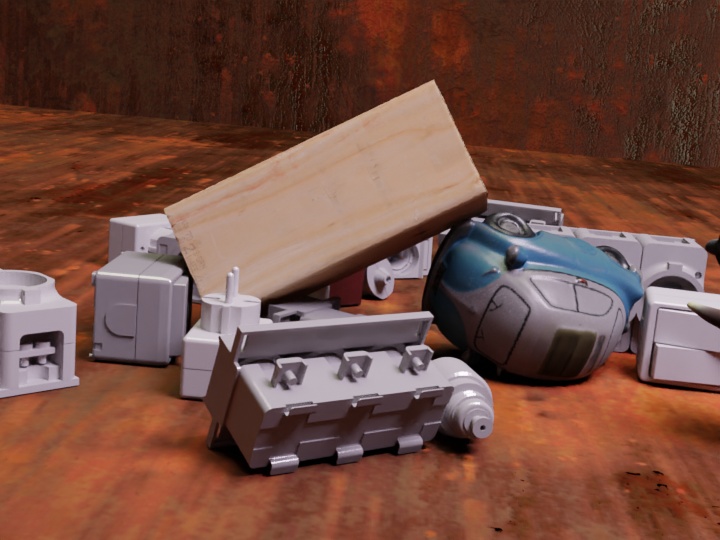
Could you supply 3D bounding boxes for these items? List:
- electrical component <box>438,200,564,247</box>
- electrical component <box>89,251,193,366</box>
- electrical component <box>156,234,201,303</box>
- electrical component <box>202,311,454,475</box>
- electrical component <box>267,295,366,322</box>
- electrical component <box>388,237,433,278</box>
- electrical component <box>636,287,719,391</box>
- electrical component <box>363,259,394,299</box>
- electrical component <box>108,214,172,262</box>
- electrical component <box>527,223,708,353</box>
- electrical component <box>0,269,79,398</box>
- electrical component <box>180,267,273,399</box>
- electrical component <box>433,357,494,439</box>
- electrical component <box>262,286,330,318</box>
[{"bbox_3d":[0.147,-0.031,1.127,0.121,0.078,0.063,9,41,18],"label":"electrical component"},{"bbox_3d":[-0.146,0.024,0.756,0.061,0.061,0.096,5,11,1],"label":"electrical component"},{"bbox_3d":[-0.126,-0.002,0.920,0.089,0.050,0.056,9,12,20],"label":"electrical component"},{"bbox_3d":[-0.015,0.067,0.589,0.121,0.078,0.063,-3,36,-33],"label":"electrical component"},{"bbox_3d":[-0.027,0.047,0.745,0.064,0.042,0.081,14,15,27],"label":"electrical component"},{"bbox_3d":[0.030,-0.017,1.083,0.081,0.042,0.064,-1,9,-28],"label":"electrical component"},{"bbox_3d":[0.253,0.052,0.782,0.096,0.061,0.061,7,12,11],"label":"electrical component"},{"bbox_3d":[0.000,0.000,0.982,0.043,0.043,0.081,-5,15,-39],"label":"electrical component"},{"bbox_3d":[-0.185,-0.022,1.002,0.077,0.047,0.066,13,14,34],"label":"electrical component"},{"bbox_3d":[0.195,0.016,0.869,0.150,0.089,0.061,6,11,4],"label":"electrical component"},{"bbox_3d":[-0.273,0.027,0.692,0.105,0.060,0.186,-6,16,-43],"label":"electrical component"},{"bbox_3d":[-0.083,0.037,0.681,0.047,0.076,0.065,5,12,2],"label":"electrical component"},{"bbox_3d":[0.058,0.078,0.627,0.040,0.040,0.078,2,12,-14],"label":"electrical component"},{"bbox_3d":[-0.063,0.010,0.862,0.061,0.061,0.096,9,12,22],"label":"electrical component"}]
